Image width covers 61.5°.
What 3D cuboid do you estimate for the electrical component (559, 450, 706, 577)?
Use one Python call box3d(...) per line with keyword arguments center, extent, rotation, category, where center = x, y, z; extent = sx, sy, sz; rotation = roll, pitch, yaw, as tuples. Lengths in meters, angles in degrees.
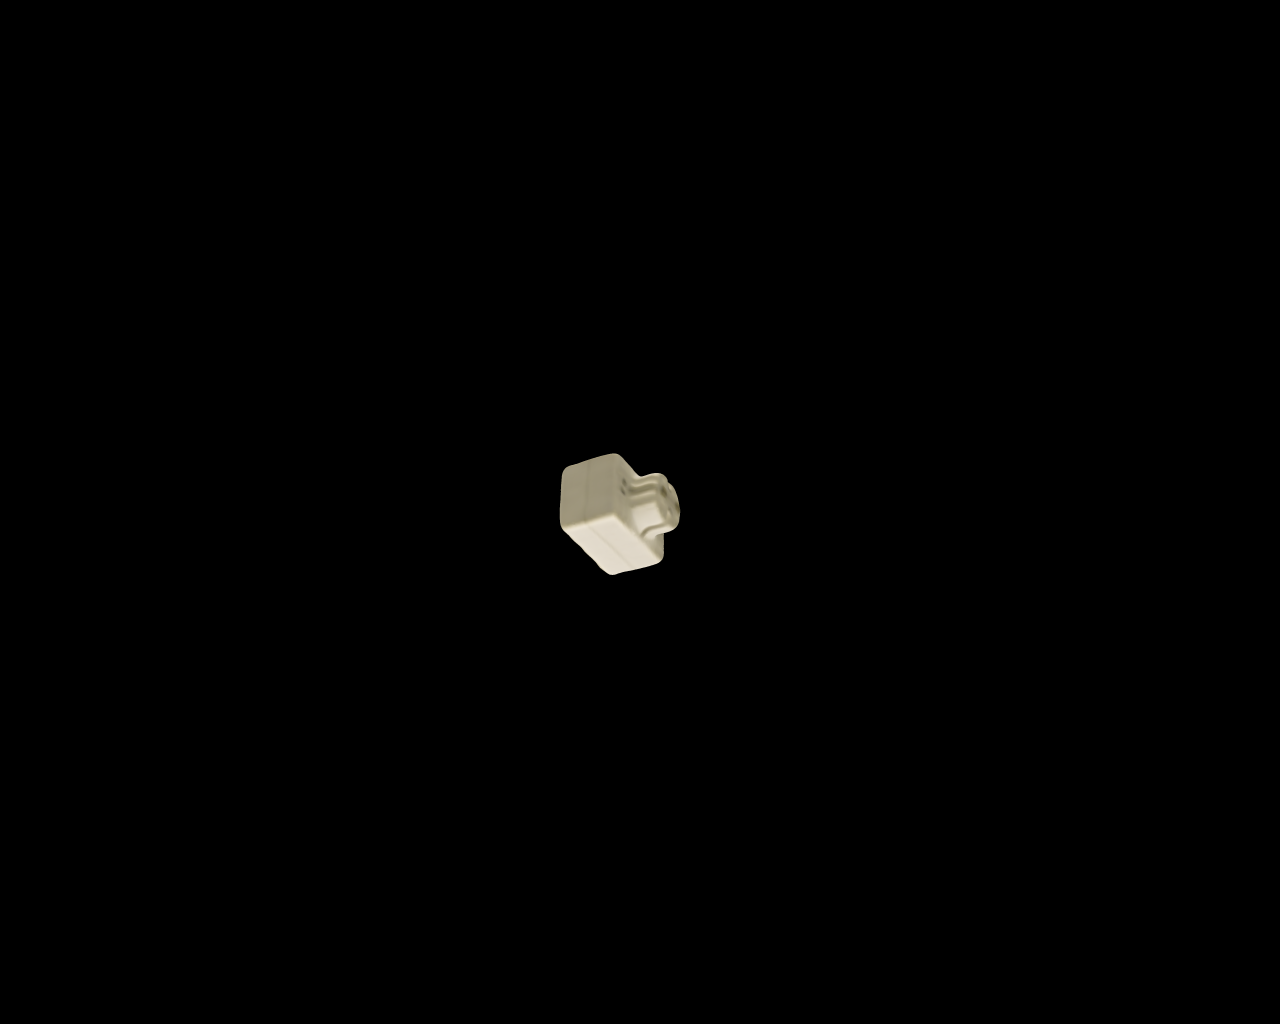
box3d(center=(0.001, -0.003, 0.650), extent=(0.076, 0.047, 0.065), rotation=(-16, -37, 22), category="electrical component")
